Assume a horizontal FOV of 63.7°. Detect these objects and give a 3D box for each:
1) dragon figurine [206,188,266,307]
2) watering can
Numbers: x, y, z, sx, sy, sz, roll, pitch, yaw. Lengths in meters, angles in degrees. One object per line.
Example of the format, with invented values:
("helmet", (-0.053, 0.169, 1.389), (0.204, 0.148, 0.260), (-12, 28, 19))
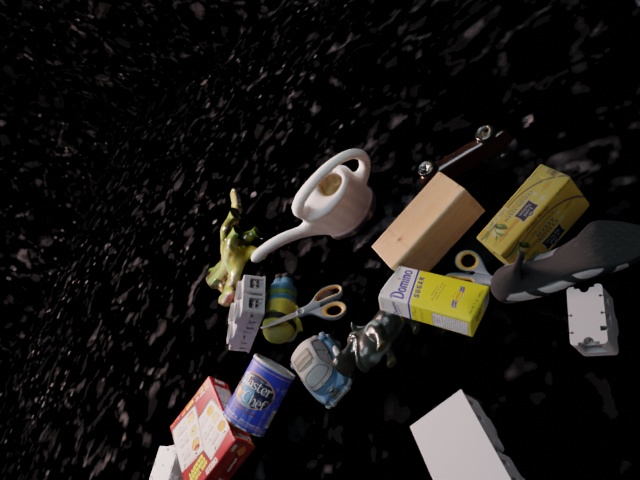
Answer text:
("dragon figurine", (-0.281, 0.037, 1.537), (0.240, 0.121, 0.419), (-50, 34, 19))
("watering can", (0.004, -0.060, 1.199), (0.346, 0.222, 0.106), (-48, 54, 8))
